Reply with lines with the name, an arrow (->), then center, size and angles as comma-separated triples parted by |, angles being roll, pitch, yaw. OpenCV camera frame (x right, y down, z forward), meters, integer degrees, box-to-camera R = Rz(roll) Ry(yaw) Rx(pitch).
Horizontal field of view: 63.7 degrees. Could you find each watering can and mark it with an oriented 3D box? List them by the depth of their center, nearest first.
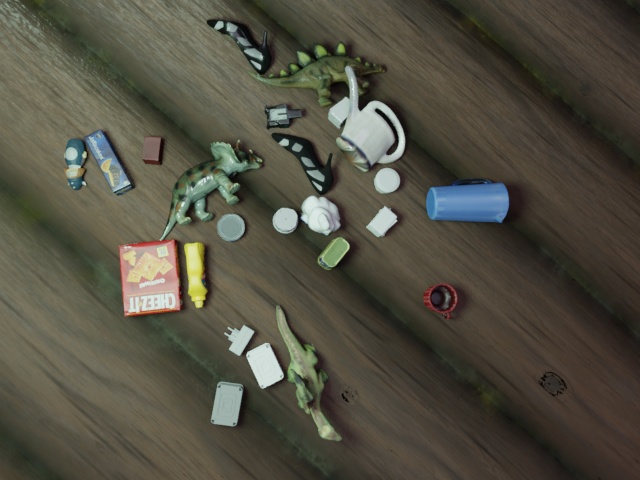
watering can -> 0.137, -0.370, 1.670 | 0.343, 0.104, 0.226 | 46, 78, -22

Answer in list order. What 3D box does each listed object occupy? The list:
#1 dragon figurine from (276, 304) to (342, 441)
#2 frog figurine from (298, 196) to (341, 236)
dragon figurine -> -0.048, 0.384, 1.480 | 0.122, 0.242, 0.411 | -26, 87, -5
frog figurine -> 0.005, -0.081, 1.602 | 0.123, 0.158, 0.137 | -39, 88, -11
